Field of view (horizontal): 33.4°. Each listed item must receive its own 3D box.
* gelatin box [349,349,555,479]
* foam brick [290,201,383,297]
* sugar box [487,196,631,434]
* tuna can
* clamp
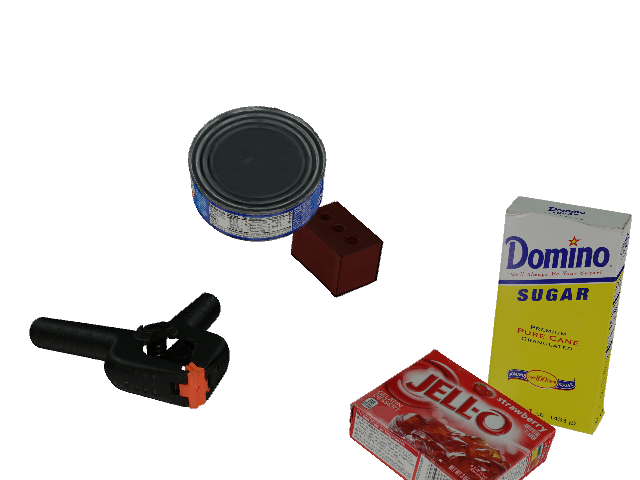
[{"bbox_3d":[0.071,0.105,0.591,0.073,0.030,0.089,-26,46,-38],"label":"gelatin box"},{"bbox_3d":[0.015,0.007,1.033,0.052,0.051,0.078,-21,44,-31],"label":"foam brick"},{"bbox_3d":[0.188,0.059,0.852,0.093,0.176,0.048,10,23,23],"label":"sugar box"},{"bbox_3d":[-0.040,-0.042,0.672,0.086,0.086,0.034,0,-35,-3],"label":"tuna can"},{"bbox_3d":[-0.121,0.082,0.842,0.164,0.036,0.210,-11,16,-30],"label":"clamp"}]
